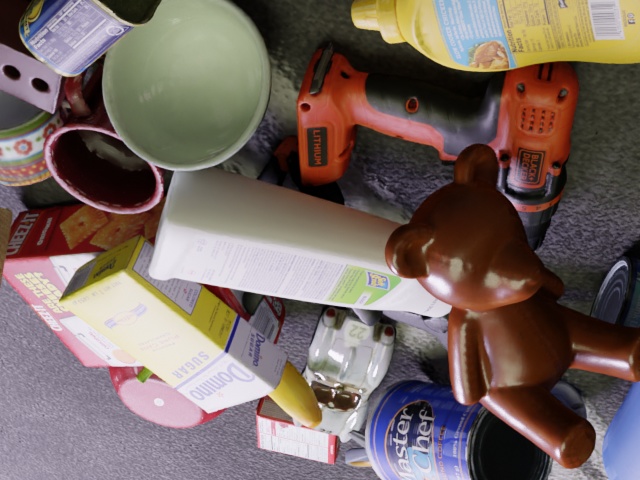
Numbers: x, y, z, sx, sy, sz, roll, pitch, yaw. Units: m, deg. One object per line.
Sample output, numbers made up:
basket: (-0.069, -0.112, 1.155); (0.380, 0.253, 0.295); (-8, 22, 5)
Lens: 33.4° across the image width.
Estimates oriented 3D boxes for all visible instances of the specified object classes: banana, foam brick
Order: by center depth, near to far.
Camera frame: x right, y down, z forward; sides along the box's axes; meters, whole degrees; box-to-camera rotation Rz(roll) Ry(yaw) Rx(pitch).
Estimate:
foam brick: (-0.215, -0.139, 0.780); (0.078, 0.051, 0.053); (24, 142, -7)
banana: (-0.079, 0.122, 1.008); (0.198, 0.069, 0.037); (10, 176, 26)

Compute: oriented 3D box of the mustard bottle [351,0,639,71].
mustard bottle: (0.111, -0.144, 0.636); (0.192, 0.058, 0.096); (-1, 145, 23)

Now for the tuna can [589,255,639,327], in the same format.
tuna can: (0.233, 0.056, 0.809); (0.034, 0.086, 0.086); (19, 142, 0)

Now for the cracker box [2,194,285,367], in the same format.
cracker box: (-0.159, 0.039, 0.961); (0.214, 0.072, 0.164); (-4, 136, 28)

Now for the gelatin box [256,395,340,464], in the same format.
gelatin box: (-0.023, 0.202, 1.137); (0.089, 0.030, 0.073); (12, 143, 9)

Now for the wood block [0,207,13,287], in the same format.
wood block: (-0.382, 0.000, 0.935); (0.206, 0.091, 0.090); (8, 178, 28)

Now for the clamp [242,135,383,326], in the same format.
clamp: (-0.006, 0.001, 0.848); (0.120, 0.039, 0.171); (7, 128, 8)

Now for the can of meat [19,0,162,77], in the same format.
can of meat: (-0.140, -0.163, 0.681); (0.057, 0.102, 0.084); (37, 140, -25)

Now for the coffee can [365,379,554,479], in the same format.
coffee can: (0.123, 0.181, 0.955); (0.102, 0.102, 0.141); (41, 156, -26)

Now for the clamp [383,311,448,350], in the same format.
clamp: (0.114, 0.057, 0.892); (0.209, 0.036, 0.165); (35, 148, -17)

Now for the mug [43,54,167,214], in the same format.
mug: (-0.152, -0.088, 0.792); (0.093, 0.081, 0.117); (-3, 138, 25)

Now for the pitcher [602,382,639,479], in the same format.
pitcher: (0.319, 0.129, 0.844); (0.149, 0.144, 0.243); (25, 147, 11)

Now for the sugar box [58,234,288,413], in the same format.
sugar box: (-0.120, 0.075, 0.889); (0.094, 0.048, 0.176); (-24, 123, 39)

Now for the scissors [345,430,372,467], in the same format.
scissors: (0.042, 0.212, 1.074); (0.096, 0.016, 0.201); (-9, 157, 31)

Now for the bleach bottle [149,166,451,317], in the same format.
bleach bottle: (0.006, 0.014, 0.790); (0.250, 0.068, 0.103); (14, 150, -10)

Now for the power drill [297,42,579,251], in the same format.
power drill: (0.081, -0.062, 0.753); (0.188, 0.057, 0.184); (9, 141, 9)

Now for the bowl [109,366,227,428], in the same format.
bowl: (-0.156, 0.147, 1.104); (0.162, 0.055, 0.162); (11, 141, 9)
